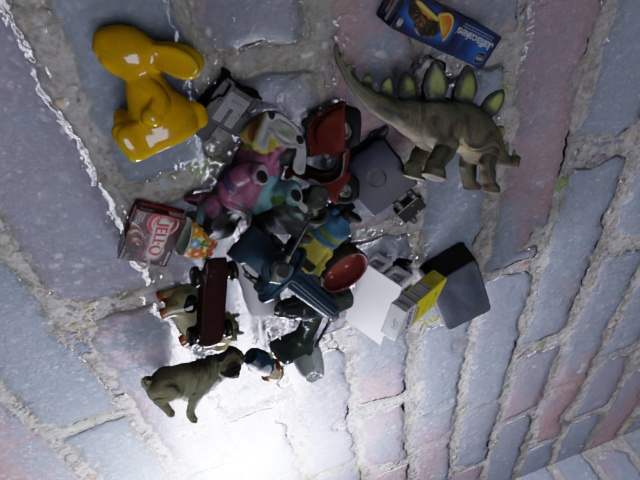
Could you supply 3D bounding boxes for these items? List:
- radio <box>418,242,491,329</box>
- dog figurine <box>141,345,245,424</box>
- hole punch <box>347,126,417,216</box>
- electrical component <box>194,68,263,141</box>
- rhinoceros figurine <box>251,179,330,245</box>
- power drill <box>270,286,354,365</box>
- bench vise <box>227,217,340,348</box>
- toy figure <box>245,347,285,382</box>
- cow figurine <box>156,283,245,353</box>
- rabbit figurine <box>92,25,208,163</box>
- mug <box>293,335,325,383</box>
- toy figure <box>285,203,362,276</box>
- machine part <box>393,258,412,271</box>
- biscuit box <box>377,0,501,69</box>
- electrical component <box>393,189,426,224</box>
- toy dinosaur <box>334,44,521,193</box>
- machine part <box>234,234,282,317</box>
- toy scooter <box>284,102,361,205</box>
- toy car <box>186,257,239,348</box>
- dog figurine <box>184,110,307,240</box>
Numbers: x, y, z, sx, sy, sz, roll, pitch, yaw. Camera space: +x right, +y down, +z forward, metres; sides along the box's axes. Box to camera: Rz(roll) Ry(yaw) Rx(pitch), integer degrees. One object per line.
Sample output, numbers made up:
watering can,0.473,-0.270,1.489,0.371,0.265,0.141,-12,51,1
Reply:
radio,0.336,0.120,1.333,0.131,0.073,0.229,-28,134,4
dog figurine,-0.283,0.294,1.214,0.190,0.121,0.172,-50,135,4
hole punch,0.103,-0.122,0.998,0.142,0.092,0.115,-37,131,16
electrical component,-0.155,-0.199,0.839,0.119,0.048,0.074,-45,131,16
rhinoceros figurine,-0.049,-0.051,0.959,0.190,0.073,0.112,-16,122,49
power drill,-0.041,0.181,1.186,0.232,0.086,0.207,-14,138,-43
bench vise,-0.047,0.066,0.907,0.240,0.224,0.129,42,71,-18
toy figure,-0.131,0.311,1.312,0.064,0.058,0.154,-16,141,21
cow figurine,-0.240,0.164,1.112,0.127,0.086,0.194,-23,131,-2
rabbit figurine,-0.239,-0.215,0.744,0.162,0.122,0.173,-22,116,6
mug,-0.027,0.296,1.307,0.081,0.107,0.109,-23,134,-1
toy figure,-0.003,-0.006,1.061,0.089,0.082,0.180,30,119,-28
machine part,0.185,0.102,1.257,0.084,0.039,0.138,-37,140,-39
biscuit box,0.192,-0.339,0.855,0.202,0.059,0.062,10,125,-31
electrical component,0.191,-0.070,1.128,0.063,0.021,0.094,-40,134,13
toy dinosaur,0.206,-0.196,0.922,0.471,0.105,0.198,8,92,-35
machine part,-0.127,0.076,1.082,0.079,0.079,0.242,-17,136,-9
toy scooter,0.003,-0.149,0.933,0.135,0.075,0.183,5,118,8
toy car,-0.206,0.117,1.017,0.089,0.053,0.201,-9,122,-29
dog figurine,-0.135,-0.101,0.907,0.219,0.191,0.108,-16,152,42
